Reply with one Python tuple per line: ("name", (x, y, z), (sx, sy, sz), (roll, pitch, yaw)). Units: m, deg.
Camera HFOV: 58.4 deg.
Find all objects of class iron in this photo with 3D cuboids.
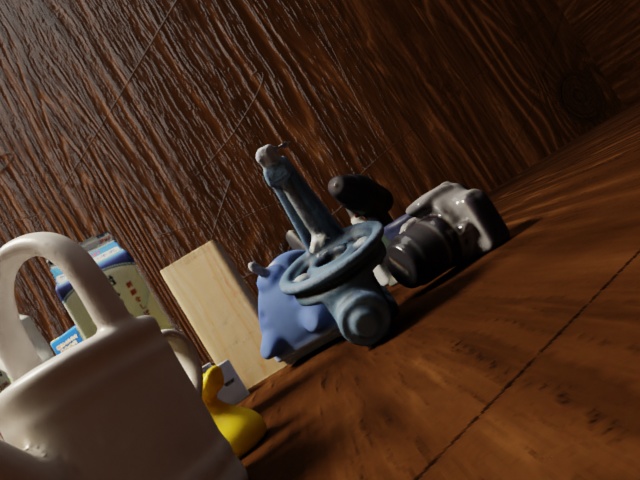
("iron", (-0.008, 0.069, 0.806), (0.118, 0.141, 0.259), (-33, -3, 23))

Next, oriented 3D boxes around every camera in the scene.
("camera", (0.137, -0.002, 0.722), (0.137, 0.101, 0.143), (-30, -3, -25))

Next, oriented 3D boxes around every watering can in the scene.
("watering can", (-0.134, 0.085, 0.323), (0.101, 0.194, 0.173), (-32, -3, 5))

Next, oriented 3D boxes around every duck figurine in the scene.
("duck figurine", (-0.104, 0.137, 0.440), (0.104, 0.086, 0.078), (-33, -3, 16))

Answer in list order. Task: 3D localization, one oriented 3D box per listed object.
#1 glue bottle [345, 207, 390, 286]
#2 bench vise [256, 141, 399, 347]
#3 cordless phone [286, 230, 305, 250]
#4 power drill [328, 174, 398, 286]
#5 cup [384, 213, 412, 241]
("glue bottle", (0.098, 0.004, 1.112), (0.078, 0.173, 0.037), (-29, -4, -44))
("bench vise", (-0.004, 0.008, 0.614), (0.121, 0.219, 0.207), (-31, -3, -14))
("cordless phone", (0.006, 0.054, 1.111), (0.094, 0.185, 0.148), (-32, -3, 6))
("power drill", (0.107, -0.028, 1.021), (0.075, 0.208, 0.230), (-33, -3, 18))
("cup", (0.167, -0.007, 0.883), (0.118, 0.095, 0.091), (-30, -3, -25))
